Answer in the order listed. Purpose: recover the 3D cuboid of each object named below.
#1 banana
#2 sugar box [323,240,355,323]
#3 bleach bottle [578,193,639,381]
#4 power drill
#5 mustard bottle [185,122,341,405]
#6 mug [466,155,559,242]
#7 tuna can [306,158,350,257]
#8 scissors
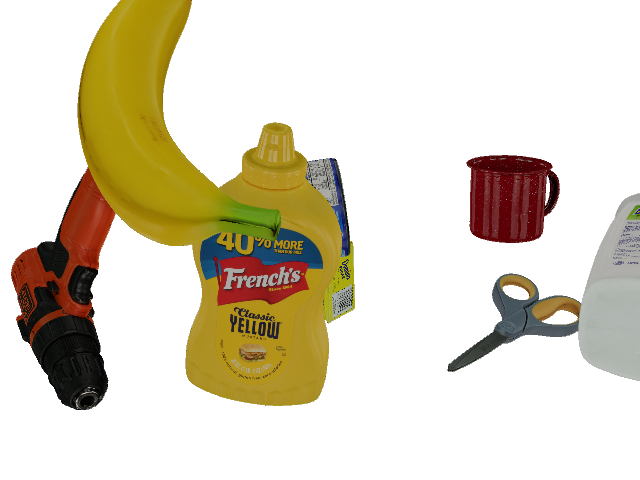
[{"bbox_3d":[-0.074,-0.060,0.477,0.069,0.037,0.198,-6,47,-17],"label":"banana"},{"bbox_3d":[-0.035,0.010,1.180,0.048,0.093,0.176,-25,41,-30],"label":"sugar box"},{"bbox_3d":[0.239,0.014,0.713,0.103,0.068,0.250,9,22,20],"label":"bleach bottle"},{"bbox_3d":[-0.180,0.015,0.841,0.057,0.188,0.185,16,25,-39],"label":"power drill"},{"bbox_3d":[-0.036,0.015,0.697,0.096,0.192,0.058,9,27,6],"label":"mustard bottle"},{"bbox_3d":[0.218,-0.048,1.190,0.117,0.081,0.093,-10,19,-30],"label":"mug"},{"bbox_3d":[0.003,-0.026,0.899,0.033,0.086,0.086,-8,0,-2],"label":"tuna can"},{"bbox_3d":[0.157,0.069,0.952,0.201,0.016,0.096,-9,37,-38],"label":"scissors"}]
